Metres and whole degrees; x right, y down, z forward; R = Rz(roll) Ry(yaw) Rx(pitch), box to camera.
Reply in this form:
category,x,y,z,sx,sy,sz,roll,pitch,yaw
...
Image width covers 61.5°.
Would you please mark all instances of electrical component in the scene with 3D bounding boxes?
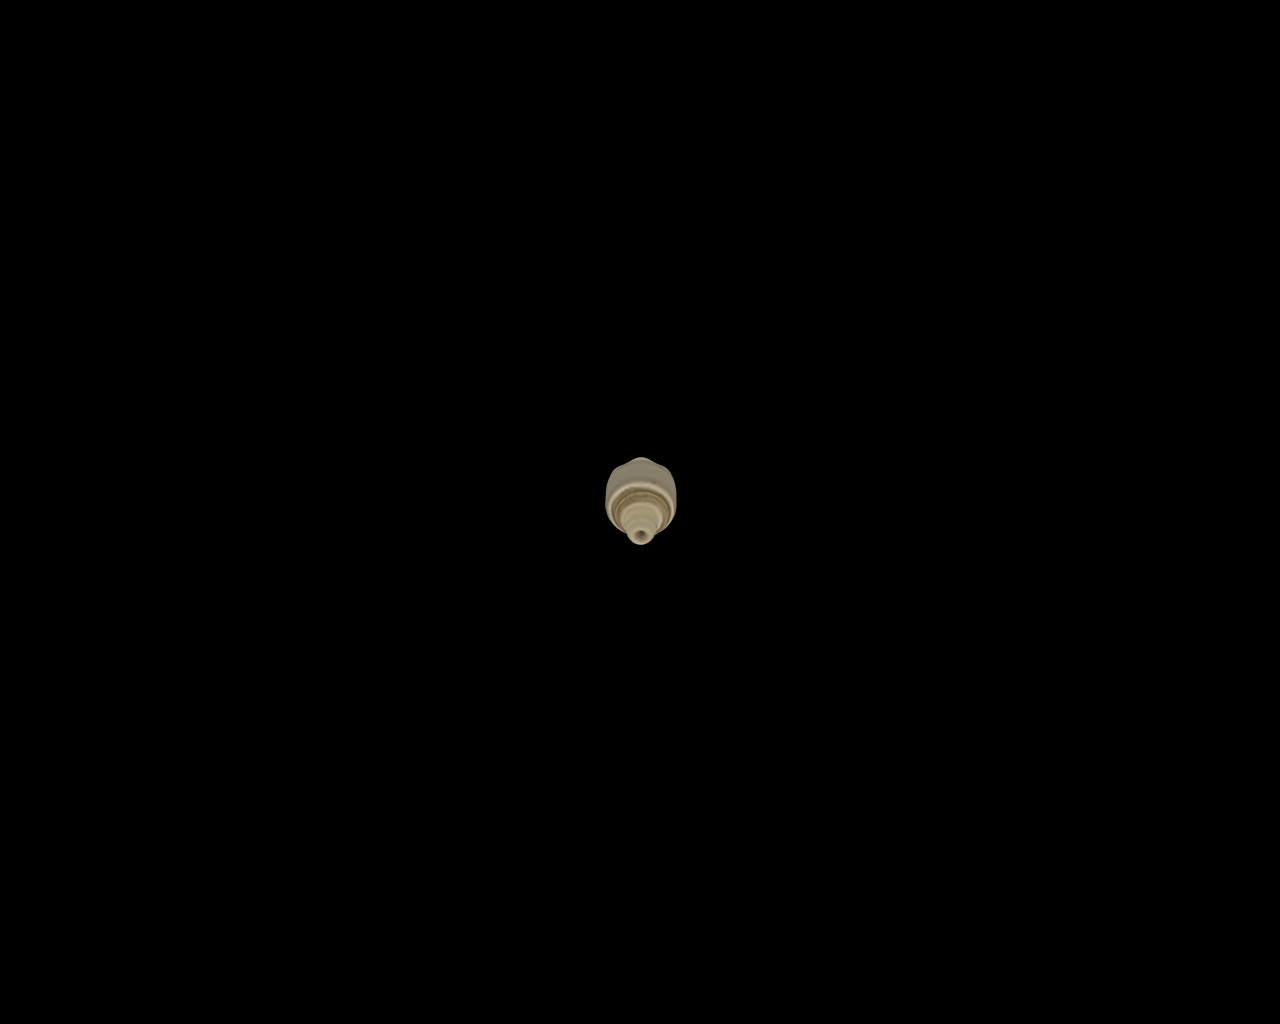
category,x,y,z,sx,sy,sz,roll,pitch,yaw
electrical component,0.001,-0.003,0.650,0.043,0.043,0.062,0,34,0
